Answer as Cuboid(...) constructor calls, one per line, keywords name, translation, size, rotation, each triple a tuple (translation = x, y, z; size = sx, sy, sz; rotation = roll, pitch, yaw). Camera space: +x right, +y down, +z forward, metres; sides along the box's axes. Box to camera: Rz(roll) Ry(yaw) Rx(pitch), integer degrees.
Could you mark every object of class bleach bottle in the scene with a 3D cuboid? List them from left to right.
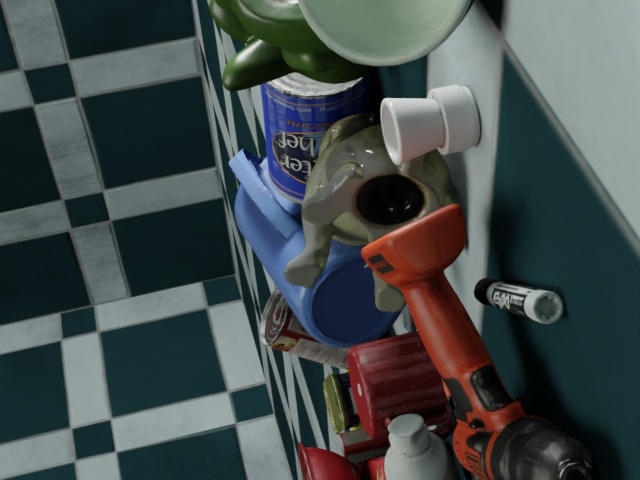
Cuboid(name="bleach bottle", translation=(0.097, 0.252, 0.845), size=(0.102, 0.068, 0.251), rotation=(-77, -27, -63))

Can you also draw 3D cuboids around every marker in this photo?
Cuboid(name="marker", translation=(0.121, 0.037, 0.668), size=(0.121, 0.020, 0.020), rotation=(-167, 65, -81))

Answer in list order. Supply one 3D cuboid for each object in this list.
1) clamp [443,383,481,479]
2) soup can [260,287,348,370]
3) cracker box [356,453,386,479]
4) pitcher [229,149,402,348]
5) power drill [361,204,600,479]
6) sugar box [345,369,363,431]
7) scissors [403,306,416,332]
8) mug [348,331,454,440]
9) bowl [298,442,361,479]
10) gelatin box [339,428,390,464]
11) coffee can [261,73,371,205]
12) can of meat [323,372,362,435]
Cuboid(name="clamp", translation=(0.129, 0.203, 0.799), size=(0.164, 0.036, 0.210), rotation=(79, 179, -67))
Cuboid(name="soup can", translation=(-0.005, 0.096, 1.160), size=(0.069, 0.102, 0.068), rotation=(-50, 29, 42))
Cuboid(name="cracker box", translation=(0.093, 0.292, 1.061), size=(0.214, 0.072, 0.164), rotation=(111, 147, -77))
Cuboid(name="pitcher", translation=(-0.007, 0.001, 1.094), size=(0.243, 0.149, 0.145), rotation=(-123, 33, -60))
Cuboid(name="power drill", translation=(0.095, 0.074, 0.662), size=(0.184, 0.057, 0.187), rotation=(151, 95, -80))
Cuboid(name="sugar box", translation=(0.055, 0.196, 1.247), size=(0.176, 0.048, 0.093), rotation=(82, -178, -45))
Cuboid(name="scissors", translation=(0.088, 0.073, 0.966), size=(0.096, 0.016, 0.202), rotation=(-119, 18, -66))
Cuboid(name="mug", translation=(0.075, 0.130, 0.906), size=(0.117, 0.081, 0.093), rotation=(-112, 12, -51))
Cuboid(name="bowl", translation=(0.020, 0.284, 1.110), size=(0.162, 0.055, 0.162), rotation=(168, 90, -83))
Cuboid(name="gelatin box", translation=(0.062, 0.247, 1.208), size=(0.030, 0.073, 0.089), rotation=(-109, 9, -47))
Cuboid(name="coffee can", translation=(-0.003, -0.115, 0.998), size=(0.140, 0.102, 0.103), rotation=(87, 168, -49))
Cuboid(name="can of meat", translation=(0.053, 0.160, 1.097), size=(0.102, 0.084, 0.057), rotation=(108, 149, -74))
